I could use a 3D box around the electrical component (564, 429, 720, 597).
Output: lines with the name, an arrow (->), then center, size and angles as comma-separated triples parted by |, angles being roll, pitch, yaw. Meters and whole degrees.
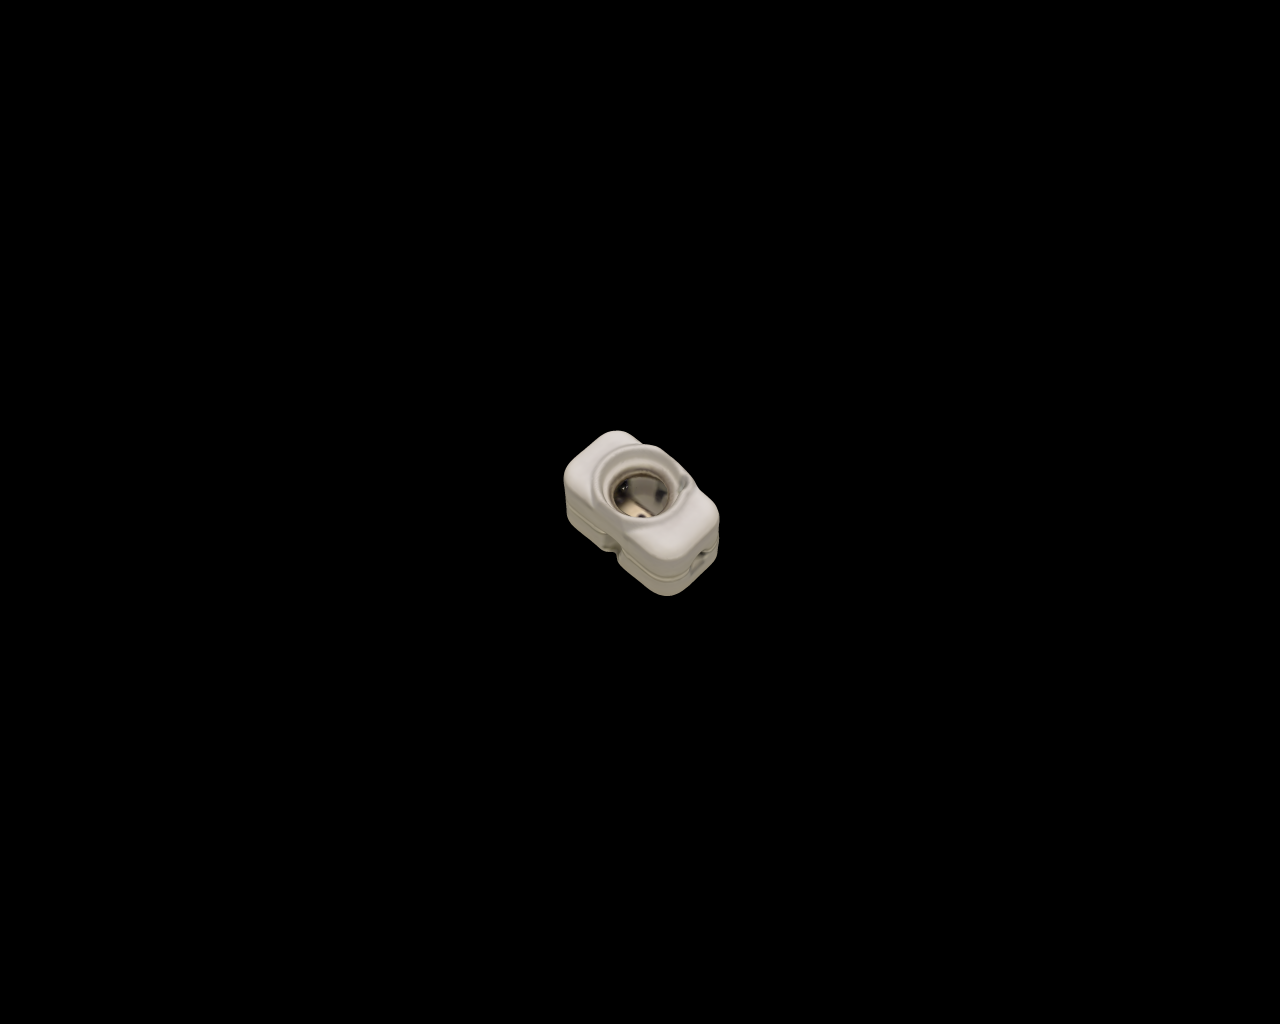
electrical component -> 0.001, -0.003, 0.650 | 0.095, 0.054, 0.059 | 39, -24, 22
